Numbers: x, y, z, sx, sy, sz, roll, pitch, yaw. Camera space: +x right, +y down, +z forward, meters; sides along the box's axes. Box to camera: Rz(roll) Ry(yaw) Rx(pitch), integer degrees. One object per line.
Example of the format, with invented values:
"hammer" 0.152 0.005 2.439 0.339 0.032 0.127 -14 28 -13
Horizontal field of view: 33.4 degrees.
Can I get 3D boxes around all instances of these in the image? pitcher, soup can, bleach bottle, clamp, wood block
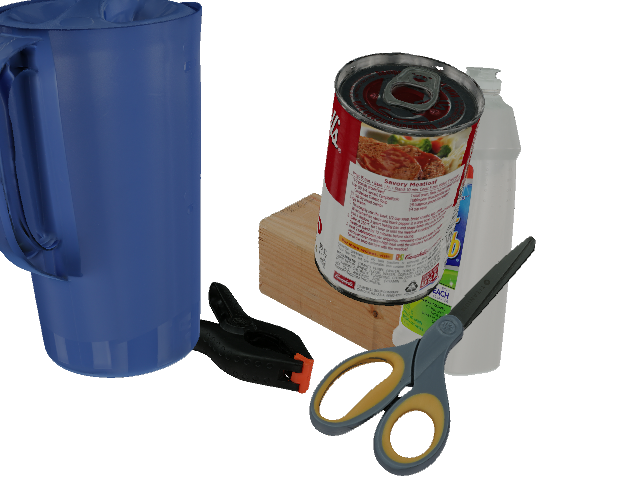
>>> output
"pitcher" -0.144 -0.034 0.695 0.149 0.243 0.145 -7 22 -16
"soup can" 0.035 -0.028 0.506 0.068 0.102 0.068 5 38 -4
"bleach bottle" 0.118 -0.020 0.899 0.068 0.251 0.103 -4 16 -30
"clamp" -0.070 0.079 0.911 0.172 0.039 0.120 22 29 24
"wood block" 0.042 0.039 1.071 0.206 0.091 0.090 26 39 34

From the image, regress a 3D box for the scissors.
"scissors" 0.087 0.076 0.685 0.201 0.096 0.016 -29 -32 -16
